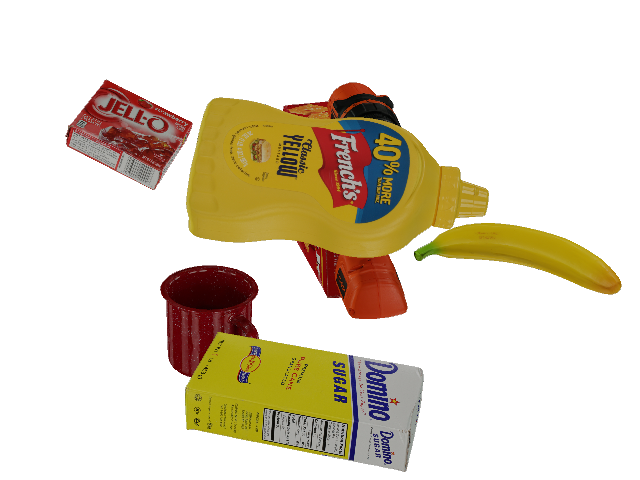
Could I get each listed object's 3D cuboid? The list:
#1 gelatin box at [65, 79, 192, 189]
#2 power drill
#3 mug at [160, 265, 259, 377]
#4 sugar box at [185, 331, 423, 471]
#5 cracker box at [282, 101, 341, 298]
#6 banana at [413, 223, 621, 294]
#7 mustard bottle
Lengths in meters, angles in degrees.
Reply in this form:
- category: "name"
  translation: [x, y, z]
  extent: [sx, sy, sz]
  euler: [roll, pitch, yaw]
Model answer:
- category: "gelatin box"
  translation: [-0.168, -0.094, 0.938]
  extent: [0.089, 0.073, 0.030]
  euler: [27, -45, -3]
- category: "power drill"
  translation: [0.043, -0.032, 0.916]
  extent: [0.057, 0.188, 0.184]
  euler: [-3, 21, -4]
- category: "mug"
  translation: [-0.099, 0.085, 1.026]
  extent: [0.117, 0.081, 0.093]
  euler: [25, 34, 38]
- category: "sugar box"
  translation: [-0.010, 0.124, 0.844]
  extent: [0.176, 0.048, 0.093]
  euler: [7, 26, 9]
- category: "cracker box"
  translation: [0.011, -0.051, 1.168]
  extent: [0.072, 0.164, 0.214]
  euler: [-7, 20, -9]
- category: "banana"
  translation: [0.195, 0.015, 1.037]
  extent: [0.198, 0.037, 0.069]
  euler: [8, 46, 21]
- category: "mustard bottle"
  translation: [0.014, -0.037, 0.698]
  extent: [0.191, 0.096, 0.058]
  euler: [8, -32, 1]
